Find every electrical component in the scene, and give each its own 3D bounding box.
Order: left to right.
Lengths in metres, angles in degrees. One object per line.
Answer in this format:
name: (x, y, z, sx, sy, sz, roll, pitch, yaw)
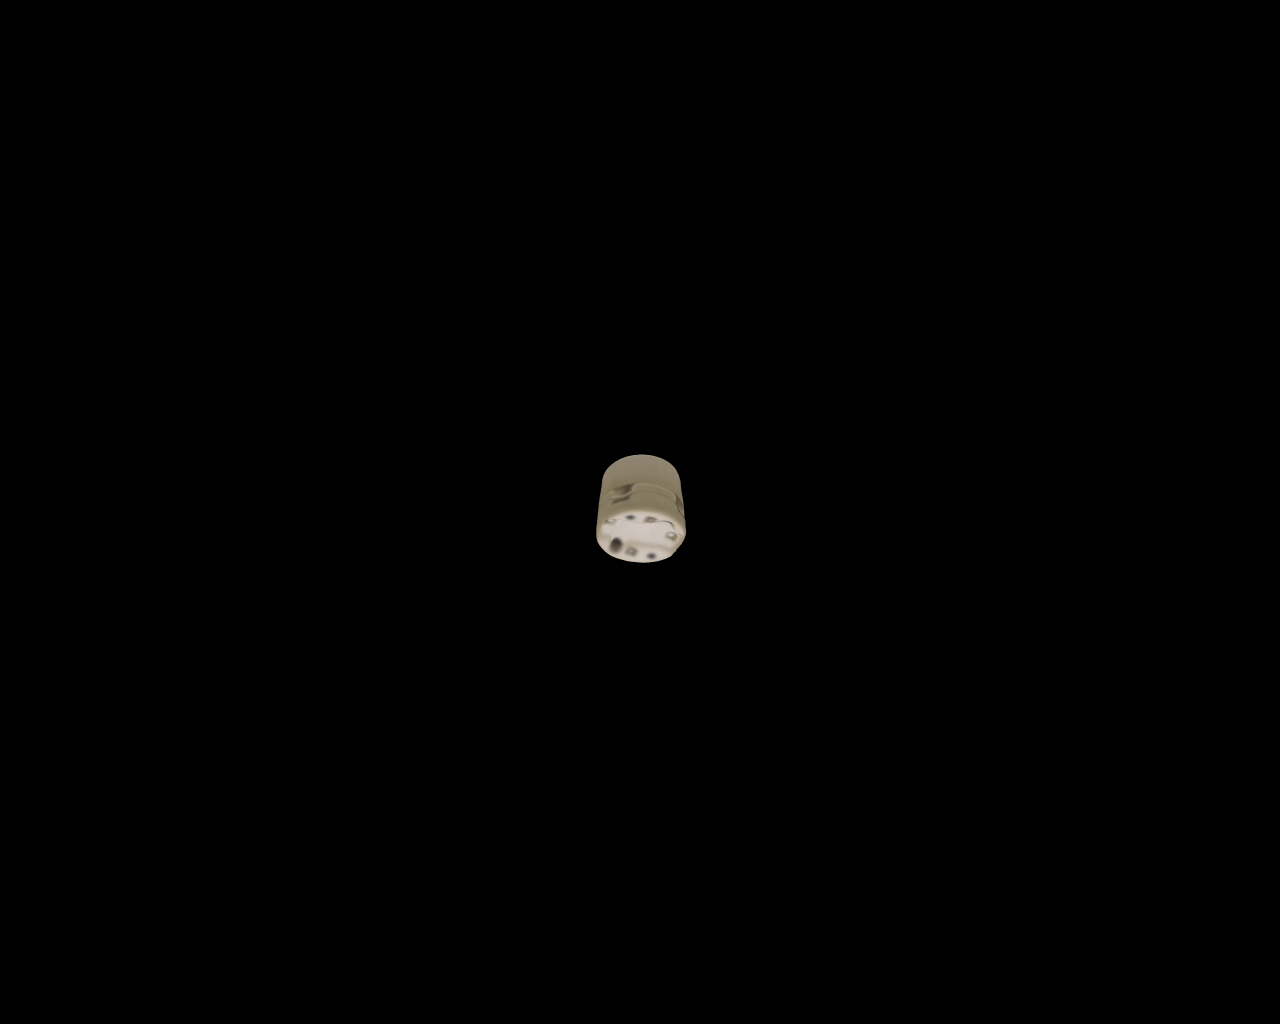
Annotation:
electrical component: (0.001, -0.003, 0.650, 0.055, 0.047, 0.055, 0, -39, 0)
